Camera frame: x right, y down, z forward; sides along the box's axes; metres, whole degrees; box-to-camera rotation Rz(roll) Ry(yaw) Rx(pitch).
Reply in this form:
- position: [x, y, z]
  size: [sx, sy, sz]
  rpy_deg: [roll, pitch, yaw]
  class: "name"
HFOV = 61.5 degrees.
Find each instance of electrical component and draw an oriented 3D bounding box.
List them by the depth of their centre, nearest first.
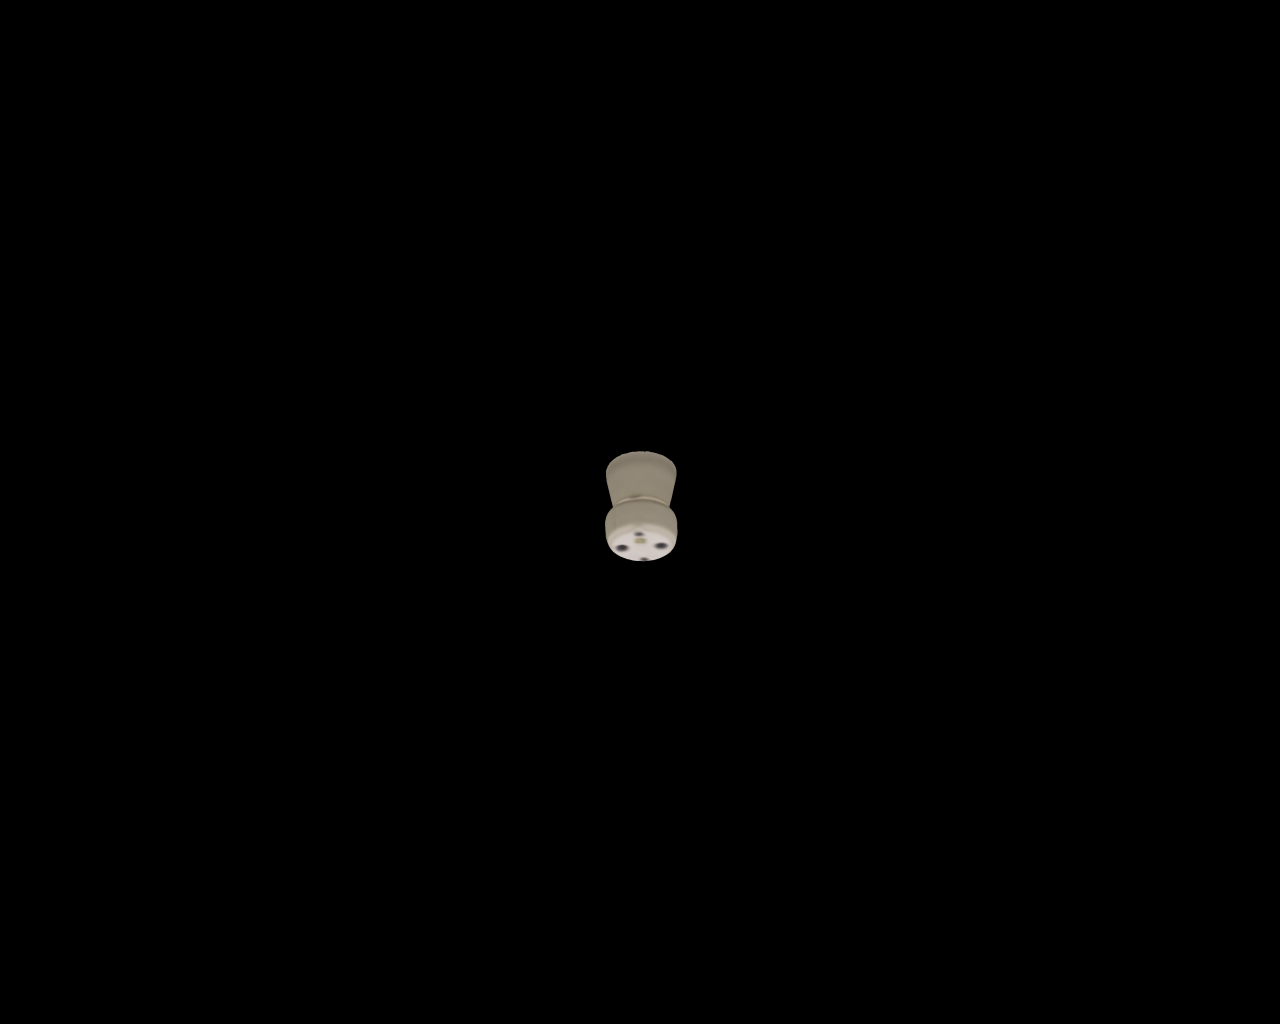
- position: [0.001, -0.003, 0.650]
  size: [0.045, 0.055, 0.044]
  rpy_deg: [0, -32, 0]
  class: "electrical component"
